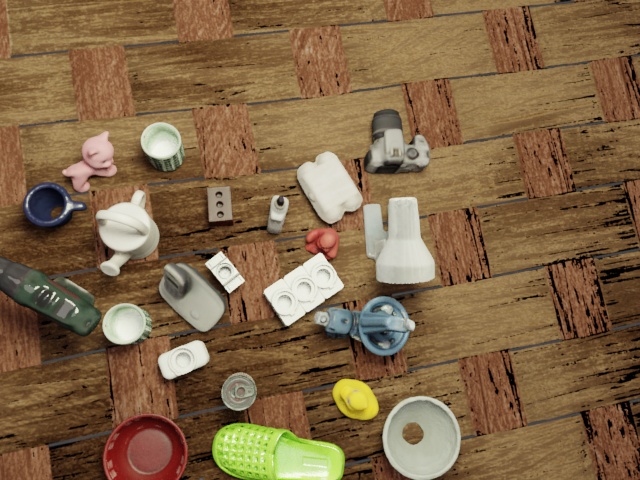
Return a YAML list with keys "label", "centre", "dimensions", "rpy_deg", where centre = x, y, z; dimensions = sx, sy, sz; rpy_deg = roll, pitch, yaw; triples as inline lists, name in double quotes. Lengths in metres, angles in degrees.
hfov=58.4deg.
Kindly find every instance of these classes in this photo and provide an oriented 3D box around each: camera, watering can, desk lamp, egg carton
- label: "camera"
  centre: [0.174, -0.228, 1.301]
  dimensions: [0.143, 0.100, 0.137]
  rpy_deg: [-2, 80, -8]
- label: "watering can"
  centre: [-0.386, -0.016, 1.142]
  dimensions: [0.101, 0.194, 0.173]
  rpy_deg: [-5, 81, -8]
- label: "desk lamp"
  centre: [0.160, 0.000, 1.202]
  dimensions: [0.118, 0.213, 0.203]
  rpy_deg: [-4, 81, -8]
- label: "egg carton"
  centre: [0.020, -0.117, 1.277]
  dimensions: [0.107, 0.069, 0.150]
  rpy_deg: [-32, 85, -12]

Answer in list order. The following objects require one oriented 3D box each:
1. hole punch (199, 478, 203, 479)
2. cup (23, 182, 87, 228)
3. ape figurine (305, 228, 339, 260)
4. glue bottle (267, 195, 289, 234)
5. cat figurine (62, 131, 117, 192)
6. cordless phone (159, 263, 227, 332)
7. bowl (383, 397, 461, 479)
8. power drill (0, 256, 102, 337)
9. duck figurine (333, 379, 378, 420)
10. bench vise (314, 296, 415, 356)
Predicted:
- label: "hole punch"
  centre: [-0.260, 0.534, 1.114]
  dimensions: [0.101, 0.091, 0.109]
  rpy_deg: [-7, 81, -8]
- label: "cup"
  centre: [-0.534, -0.064, 1.181]
  dimensions: [0.118, 0.095, 0.092]
  rpy_deg: [0, 80, -7]
- label: "ape figurine"
  centre: [0.011, 0.004, 1.243]
  dimensions: [0.076, 0.092, 0.078]
  rpy_deg: [-31, 85, -11]
- label: "glue bottle"
  centre: [-0.086, -0.064, 1.201]
  dimensions: [0.037, 0.173, 0.078]
  rpy_deg: [11, 79, -5]
- label: "cat figurine"
  centre: [-0.479, -0.167, 1.195]
  dimensions: [0.128, 0.117, 0.067]
  rpy_deg: [-36, 86, -12]
- label: "cordless phone"
  centre: [-0.257, 0.109, 1.142]
  dimensions: [0.147, 0.185, 0.094]
  rpy_deg: [40, 78, 1]
- label: "bowl"
  centre: [0.205, 0.412, 1.206]
  dimensions: [0.167, 0.074, 0.167]
  rpy_deg: [1, 80, -7]
- label: "power drill"
  centre: [-0.517, 0.107, 1.095]
  dimensions: [0.229, 0.208, 0.076]
  rpy_deg: [31, 78, -1]
- label: "duck figurine"
  centre: [0.079, 0.337, 1.197]
  dimensions: [0.104, 0.086, 0.077]
  rpy_deg: [36, 78, 0]
- label: "bench vise"
  centre: [0.099, 0.181, 1.158]
  dimensions: [0.207, 0.219, 0.121]
  rpy_deg: [-10, 81, -9]
